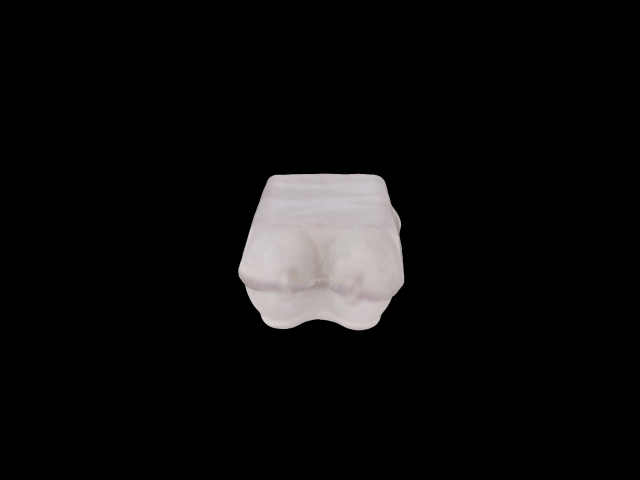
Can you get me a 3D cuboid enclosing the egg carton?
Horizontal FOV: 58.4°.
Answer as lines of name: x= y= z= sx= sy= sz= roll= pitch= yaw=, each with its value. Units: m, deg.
egg carton: x=0.004 y=0.001 z=0.400 sx=0.107 sy=0.069 sz=0.150 roll=0 pitch=25 yaw=0
